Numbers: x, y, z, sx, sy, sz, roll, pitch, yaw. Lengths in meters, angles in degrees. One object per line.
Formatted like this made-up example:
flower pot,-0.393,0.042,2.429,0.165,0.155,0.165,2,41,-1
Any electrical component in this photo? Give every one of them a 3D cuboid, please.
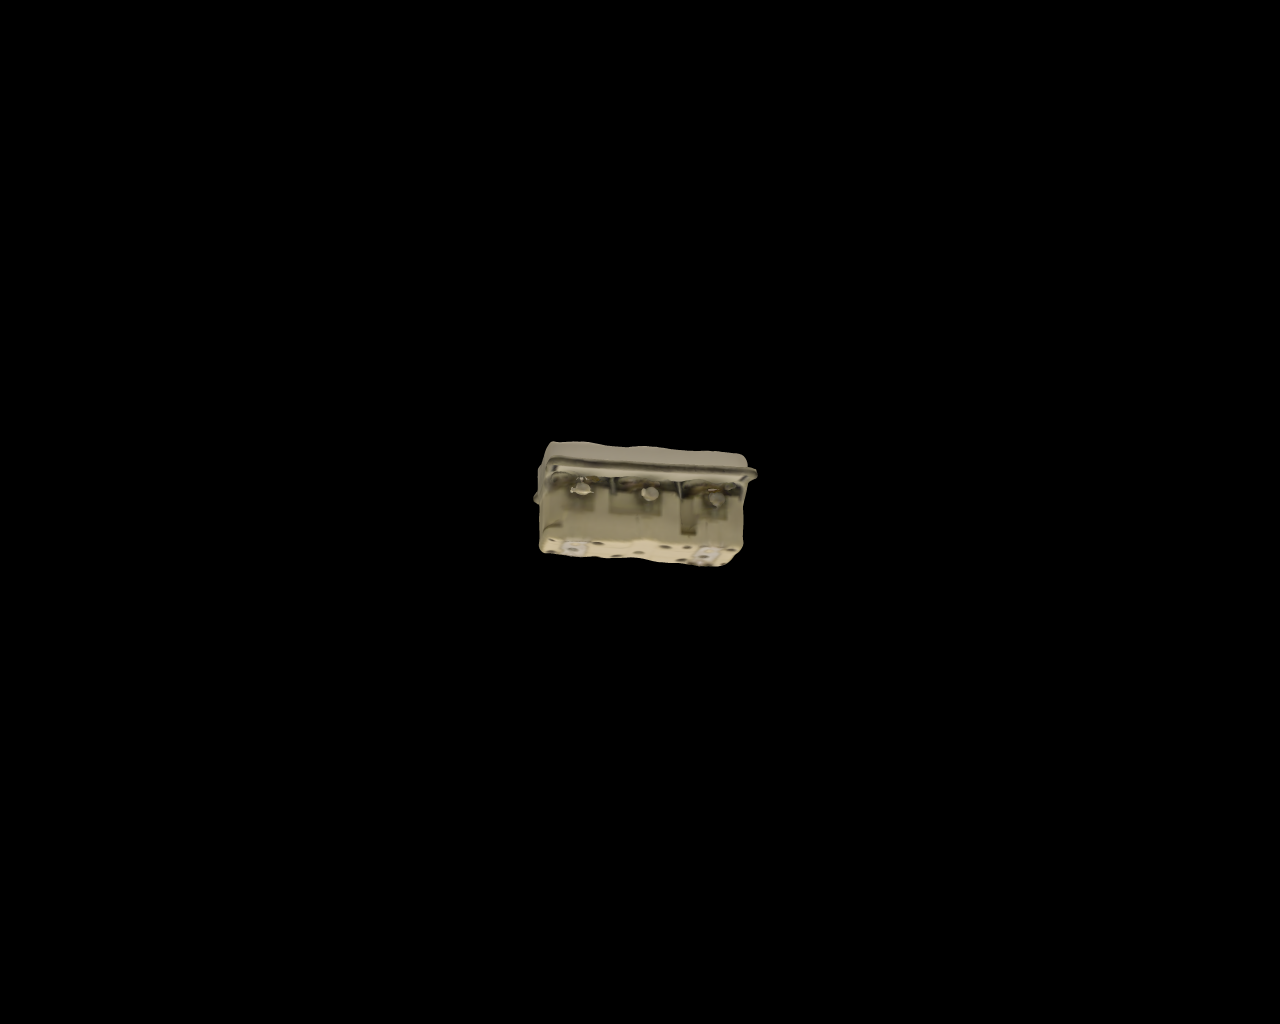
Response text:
electrical component,0.001,-0.003,0.650,0.121,0.063,0.078,4,-19,-12
